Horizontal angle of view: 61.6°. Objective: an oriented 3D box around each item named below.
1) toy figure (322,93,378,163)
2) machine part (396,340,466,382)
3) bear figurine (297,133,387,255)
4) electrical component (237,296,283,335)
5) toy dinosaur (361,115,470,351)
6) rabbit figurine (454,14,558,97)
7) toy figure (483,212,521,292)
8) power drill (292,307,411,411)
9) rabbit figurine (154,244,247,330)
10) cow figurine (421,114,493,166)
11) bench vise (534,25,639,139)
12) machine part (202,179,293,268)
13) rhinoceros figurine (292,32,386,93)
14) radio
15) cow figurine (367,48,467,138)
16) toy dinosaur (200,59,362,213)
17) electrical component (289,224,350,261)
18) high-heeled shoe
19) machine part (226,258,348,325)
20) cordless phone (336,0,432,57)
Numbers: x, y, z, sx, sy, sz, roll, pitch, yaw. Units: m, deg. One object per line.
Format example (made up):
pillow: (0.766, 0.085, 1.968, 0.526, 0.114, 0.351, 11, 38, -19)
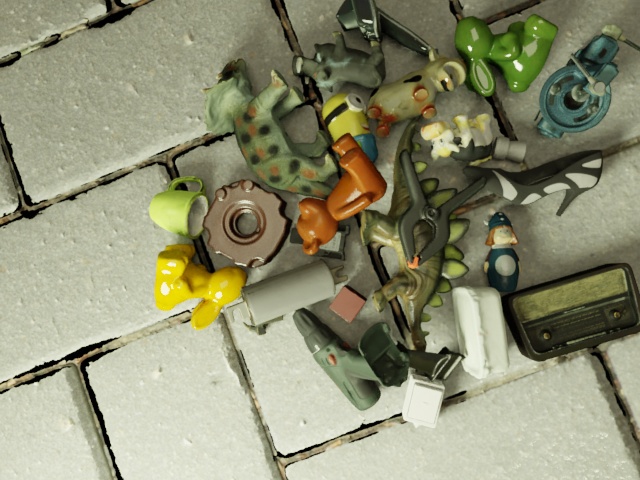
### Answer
toy figure: (0.062, -0.201, 1.053, 0.089, 0.082, 0.180, -14, 88, 2)
machine part: (0.195, 0.221, 0.987, 0.139, 0.039, 0.084, 21, 123, -23)
bear figurine: (0.018, -0.077, 0.968, 0.196, 0.120, 0.131, -34, 118, 13)
electrical component: (-0.117, 0.137, 1.071, 0.078, 0.045, 0.102, -13, 88, -24)
toy dinosaur: (0.177, -0.018, 1.026, 0.199, 0.105, 0.471, -7, 86, -2)
rabbit figurine: (0.328, -0.356, 1.020, 0.170, 0.121, 0.159, 14, 110, -9)
toy figure: (0.349, 0.021, 1.025, 0.064, 0.058, 0.154, 1, 85, -23)
power drill: (0.054, 0.206, 0.979, 0.086, 0.207, 0.232, -35, 92, -38)
rabbit figurine: (-0.231, 0.091, 1.051, 0.173, 0.122, 0.162, 4, 90, -11)
cow figurine: (0.256, -0.181, 1.003, 0.167, 0.068, 0.098, -14, 93, -35)
bench vise: (0.477, -0.280, 0.948, 0.129, 0.240, 0.223, 42, 107, 3)
machine part: (-0.146, -0.032, 1.076, 0.179, 0.056, 0.179, 0, 88, 5)
rhinoceros figurine: (0.039, -0.342, 1.062, 0.191, 0.073, 0.112, 13, 85, 15)
radio: (0.468, 0.134, 0.997, 0.230, 0.073, 0.131, -17, 85, 5)
cow figurine: (0.186, -0.288, 1.031, 0.195, 0.085, 0.127, -20, 43, 23)
toy dinosaur: (-0.090, -0.184, 1.053, 0.192, 0.131, 0.404, -29, 94, 19)
electrical component: (-0.002, -0.003, 1.064, 0.119, 0.048, 0.074, 13, 88, 5)
high-heeled shoe: (0.403, -0.136, 1.004, 0.249, 0.086, 0.145, 19, 108, -11)
machine part: (-0.061, 0.098, 1.025, 0.243, 0.079, 0.079, -18, 85, -15)
cordless phone: (0.132, -0.407, 1.024, 0.184, 0.146, 0.088, 33, 101, 6)
